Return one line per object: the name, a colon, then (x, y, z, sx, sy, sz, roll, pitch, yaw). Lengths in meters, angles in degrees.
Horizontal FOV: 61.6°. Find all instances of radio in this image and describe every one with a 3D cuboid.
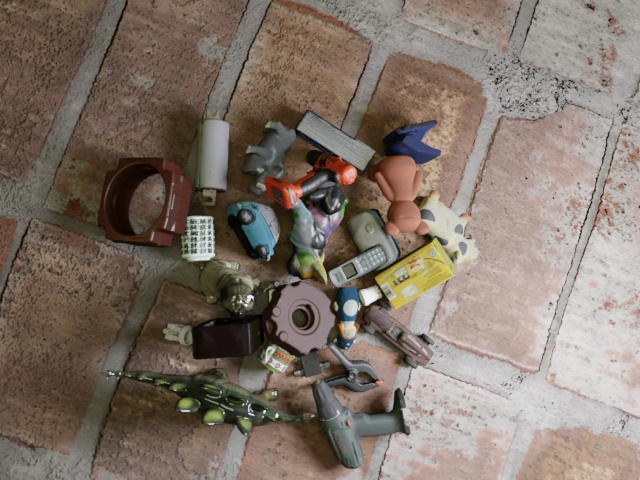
radio: (-0.201, 0.213, 1.206, 0.131, 0.229, 0.073, -4, 85, 1)

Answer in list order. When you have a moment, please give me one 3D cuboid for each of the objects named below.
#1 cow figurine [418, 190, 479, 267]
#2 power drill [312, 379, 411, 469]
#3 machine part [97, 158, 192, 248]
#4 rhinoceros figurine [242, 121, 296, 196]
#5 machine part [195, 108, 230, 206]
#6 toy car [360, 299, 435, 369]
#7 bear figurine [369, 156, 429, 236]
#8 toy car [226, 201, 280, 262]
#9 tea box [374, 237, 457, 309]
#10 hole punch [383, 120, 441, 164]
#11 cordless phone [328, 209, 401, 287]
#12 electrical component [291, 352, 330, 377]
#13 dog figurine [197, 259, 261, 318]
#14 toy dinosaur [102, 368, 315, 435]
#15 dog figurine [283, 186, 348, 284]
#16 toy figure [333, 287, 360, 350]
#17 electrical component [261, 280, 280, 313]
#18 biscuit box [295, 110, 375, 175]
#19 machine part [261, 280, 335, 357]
cow figurine: (0.312, -0.015, 1.328, 0.195, 0.085, 0.127, 39, 78, -2)
power drill: (0.102, 0.414, 1.267, 0.207, 0.086, 0.231, -15, 98, -8)
machine part: (-0.406, -0.086, 1.253, 0.202, 0.087, 0.201, 3, 81, 20)
rhinoceros figurine: (-0.130, -0.201, 1.325, 0.112, 0.073, 0.190, 31, 82, -12)
machine part: (-0.262, -0.203, 1.309, 0.079, 0.079, 0.243, 1, 85, -4)
toy car: (0.192, 0.232, 1.318, 0.202, 0.053, 0.089, 39, 81, 1)
bear figurine: (0.194, -0.100, 1.299, 0.120, 0.132, 0.195, -7, 84, -4)
toy car: (-0.148, -0.033, 1.293, 0.103, 0.109, 0.161, -34, 98, -23)
tea box: (0.229, 0.080, 1.289, 0.170, 0.068, 0.098, -32, 89, 22)
hole punch: (0.226, -0.233, 1.320, 0.116, 0.142, 0.092, -11, 90, -16)
cordless phone: (0.089, 0.022, 1.313, 0.184, 0.089, 0.146, -29, 88, -1)
electrical component: (-0.024, 0.299, 1.312, 0.094, 0.021, 0.063, -14, 86, -5)
dog figurine: (-0.220, 0.102, 1.231, 0.172, 0.190, 0.121, 21, 84, 0)
toy dinosaur: (-0.240, 0.351, 1.208, 0.472, 0.198, 0.105, 14, 82, -4)
dog figurine: (-0.003, -0.004, 1.298, 0.192, 0.108, 0.219, -18, 90, -8)
toy figure: (0.064, 0.191, 1.309, 0.064, 0.058, 0.154, 0, 87, 10)
electrical component: (-0.102, 0.150, 1.307, 0.078, 0.045, 0.102, 6, 85, -2)
biscuit box: (0.036, -0.243, 1.340, 0.203, 0.059, 0.063, 33, 86, -1)
machine part: (-0.047, 0.183, 1.265, 0.179, 0.056, 0.179, 11, 69, -30)
